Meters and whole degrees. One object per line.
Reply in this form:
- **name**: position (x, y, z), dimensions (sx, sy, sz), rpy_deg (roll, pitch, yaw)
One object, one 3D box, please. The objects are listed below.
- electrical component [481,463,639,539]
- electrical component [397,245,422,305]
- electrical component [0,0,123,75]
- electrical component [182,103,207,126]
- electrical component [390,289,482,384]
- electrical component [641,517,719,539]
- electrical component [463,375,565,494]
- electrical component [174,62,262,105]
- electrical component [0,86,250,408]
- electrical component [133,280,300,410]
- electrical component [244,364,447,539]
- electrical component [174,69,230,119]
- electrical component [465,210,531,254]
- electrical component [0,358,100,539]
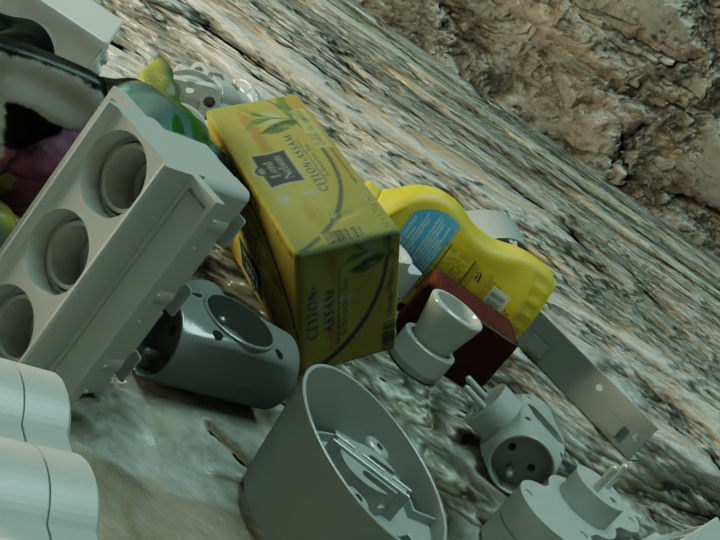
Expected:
- **electrical component**: position (0.134, 0.144, 0.650), dimensions (0.052, 0.073, 0.138), rpy_deg (47, 18, 28)
- **electrical component**: position (0.000, 0.000, 0.789), dimensions (0.050, 0.055, 0.089), rpy_deg (45, 18, 24)
- **electrical component**: position (-0.234, -0.185, 0.810), dimensions (0.100, 0.048, 0.099), rpy_deg (33, 17, -17)
- **electrical component**: position (-0.117, -0.083, 0.780), dimensions (0.138, 0.052, 0.074), rpy_deg (22, -2, -43)
- **electrical component**: position (0.054, 0.048, 0.773), dimensions (0.045, 0.055, 0.045), rpy_deg (34, 16, -12)
- **electrical component**: position (0.191, 0.192, 0.646), dimensions (0.121, 0.079, 0.063), rpy_deg (8, 63, -60)
- **electrical component**: position (0.097, 0.104, 0.724), dimensions (0.079, 0.043, 0.077), rpy_deg (48, 16, -4)
- **electrical component**: position (-0.120, -0.137, 0.909), dimensions (0.057, 0.058, 0.078), rpy_deg (10, 32, -54)
- **electrical component**: position (-0.108, -0.003, 0.457), dimensions (0.078, 0.121, 0.063), rpy_deg (47, 16, 28)
- **electrical component**: position (-0.080, 0.031, 0.556), dimensions (0.077, 0.044, 0.079), rpy_deg (22, 23, -42)
- **electrical component**: position (-0.003, 0.100, 0.498), dimensions (0.099, 0.064, 0.099), rpy_deg (34, 17, -12)
- **electrical component**: position (-0.135, -0.124, 0.834), dimensions (0.078, 0.058, 0.057), rpy_deg (11, 18, -10)
- **electrical component**: position (0.101, -0.010, 0.965), dimensions (0.099, 0.099, 0.064), rpy_deg (24, 28, -40)
- **electrical component**: position (-0.125, 0.075, 0.330), dimensions (0.074, 0.052, 0.138), rpy_deg (23, 22, -40)
